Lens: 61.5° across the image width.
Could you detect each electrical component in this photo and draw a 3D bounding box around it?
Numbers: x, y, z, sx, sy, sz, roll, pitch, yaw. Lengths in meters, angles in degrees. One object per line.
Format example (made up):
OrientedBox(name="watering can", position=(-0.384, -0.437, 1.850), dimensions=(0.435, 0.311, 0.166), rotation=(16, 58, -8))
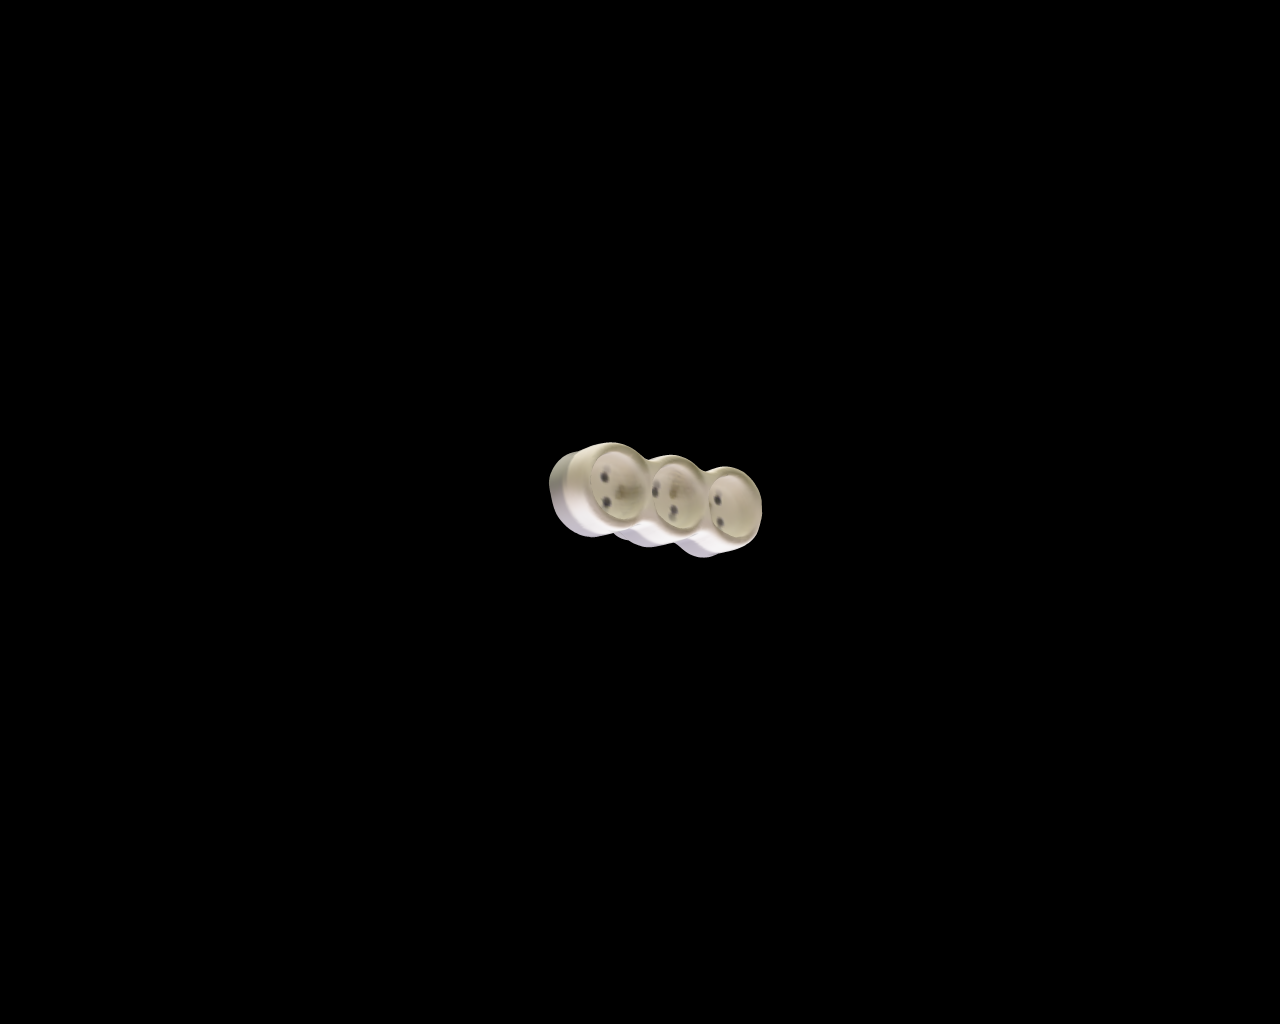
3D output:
OrientedBox(name="electrical component", position=(0.001, -0.003, 0.650), dimensions=(0.138, 0.052, 0.073), rotation=(11, -17, -37))
